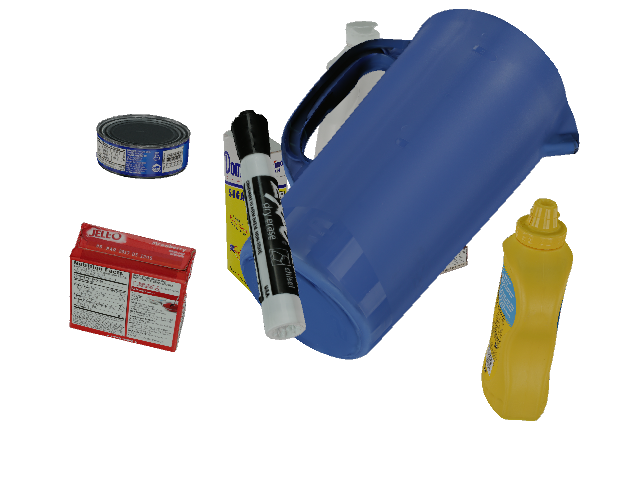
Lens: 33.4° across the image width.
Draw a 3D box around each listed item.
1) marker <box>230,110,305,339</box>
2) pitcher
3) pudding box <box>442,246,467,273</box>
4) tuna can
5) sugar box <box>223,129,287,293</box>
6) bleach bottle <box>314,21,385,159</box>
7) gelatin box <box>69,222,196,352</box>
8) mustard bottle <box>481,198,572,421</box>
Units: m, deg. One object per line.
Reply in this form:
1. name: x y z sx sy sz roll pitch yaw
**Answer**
1. marker: -0.026 -0.011 0.512 0.020 0.121 0.020 -9 -27 -5
2. pitcher: 0.048 -0.043 0.741 0.242 0.145 0.149 -48 20 -25
3. pudding box: 0.152 0.022 1.610 0.113 0.039 0.090 -19 28 -24
4. tuna can: -0.164 -0.087 0.990 0.086 0.034 0.086 5 25 -3
5. sugar box: -0.075 -0.032 1.217 0.048 0.176 0.093 -14 28 -24
6. bleach bottle: 0.033 -0.082 1.027 0.102 0.251 0.068 -9 23 -18
7. gelatin box: -0.122 0.031 0.686 0.073 0.030 0.089 13 -38 -3
8. mustard bottle: 0.177 0.052 0.910 0.058 0.192 0.096 4 29 2
